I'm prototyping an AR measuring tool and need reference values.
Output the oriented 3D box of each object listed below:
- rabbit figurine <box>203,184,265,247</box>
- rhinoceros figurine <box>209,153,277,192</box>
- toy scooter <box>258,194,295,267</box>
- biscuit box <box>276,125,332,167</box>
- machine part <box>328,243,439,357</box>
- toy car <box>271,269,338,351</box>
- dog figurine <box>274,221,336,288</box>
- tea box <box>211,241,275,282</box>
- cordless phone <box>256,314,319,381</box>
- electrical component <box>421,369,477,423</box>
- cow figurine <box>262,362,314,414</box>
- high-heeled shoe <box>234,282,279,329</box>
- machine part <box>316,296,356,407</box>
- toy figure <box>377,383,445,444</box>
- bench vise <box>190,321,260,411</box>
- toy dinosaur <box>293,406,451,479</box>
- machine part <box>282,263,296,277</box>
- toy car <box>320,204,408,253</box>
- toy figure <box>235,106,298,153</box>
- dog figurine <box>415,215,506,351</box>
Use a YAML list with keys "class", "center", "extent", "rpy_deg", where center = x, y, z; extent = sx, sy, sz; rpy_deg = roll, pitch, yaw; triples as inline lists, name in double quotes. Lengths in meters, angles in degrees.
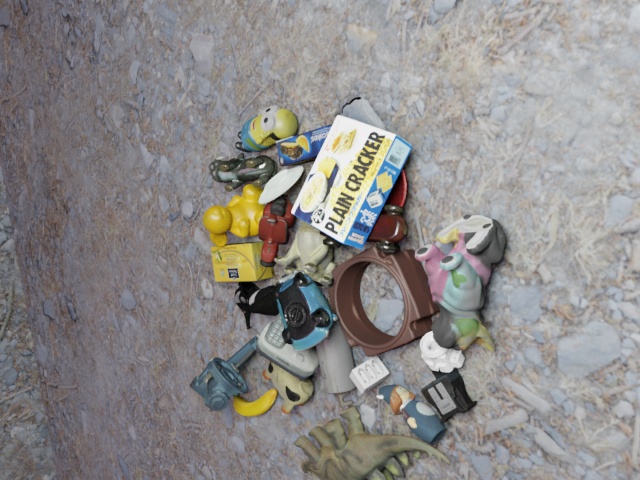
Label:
- class: "rabbit figurine"
  center: [-0.220, -0.056, 1.315]
  extent: [0.162, 0.173, 0.122]
  rpy_deg: [-27, 82, 37]
- class: "rhinoceros figurine"
  center: [-0.197, -0.175, 1.323]
  extent: [0.191, 0.112, 0.073]
  rpy_deg: [-1, 123, 30]
- class: "toy scooter"
  center: [-0.099, -0.040, 1.204]
  extent: [0.075, 0.184, 0.135]
  rpy_deg: [9, 143, 2]
- class: "biscuit box"
  center: [-0.005, -0.207, 1.168]
  extent: [0.203, 0.063, 0.059]
  rpy_deg: [-8, 92, 43]
- class: "machine part"
  center: [0.122, 0.120, 1.082]
  extent: [0.201, 0.087, 0.201]
  rpy_deg: [-33, 72, 41]
- class: "toy car"
  center: [-0.026, 0.145, 1.116]
  extent: [0.109, 0.103, 0.162]
  rpy_deg: [-33, 68, 24]
- class: "dog figurine"
  center: [0.000, -0.004, 1.188]
  extent: [0.121, 0.172, 0.190]
  rpy_deg: [16, 70, 18]
- class: "tea box"
  center: [-0.201, 0.055, 1.382]
  extent: [0.170, 0.068, 0.098]
  rpy_deg: [-7, 92, 42]
- class: "cordless phone"
  center: [-0.044, 0.208, 1.220]
  extent: [0.147, 0.088, 0.184]
  rpy_deg: [31, 78, 4]
- class: "electrical component"
  center: [0.236, 0.278, 1.025]
  extent: [0.075, 0.048, 0.119]
  rpy_deg: [-41, 70, 37]
- class: "cow figurine"
  center: [-0.082, 0.302, 1.296]
  extent: [0.195, 0.085, 0.127]
  rpy_deg: [58, 134, 22]
- class: "high-heeled shoe"
  center: [-0.151, 0.120, 1.314]
  extent: [0.248, 0.086, 0.145]
  rpy_deg: [-48, 42, 49]
- class: "machine part"
  center: [0.031, 0.246, 1.186]
  extent: [0.079, 0.079, 0.243]
  rpy_deg: [-12, 87, 43]
- class: "toy figure"
  center: [0.180, 0.337, 1.074]
  extent: [0.058, 0.064, 0.155]
  rpy_deg: [-48, 53, -4]
- class: "bench vise"
  center: [-0.228, 0.331, 1.397]
  extent: [0.129, 0.224, 0.240]
  rpy_deg: [44, 91, -7]
- class: "toy dinosaur"
  center: [0.083, 0.468, 1.159]
  extent: [0.198, 0.105, 0.471]
  rpy_deg: [58, 138, 11]
- class: "machine part"
  center: [-0.058, 0.123, 1.281]
  extent: [0.084, 0.039, 0.138]
  rpy_deg: [17, 105, 35]
- class: "toy car"
  center: [0.082, -0.024, 1.042]
  extent: [0.202, 0.053, 0.089]
  rpy_deg: [2, 82, 44]
- class: "toy figure"
  center: [-0.127, -0.257, 1.264]
  extent: [0.180, 0.089, 0.082]
  rpy_deg: [-20, 78, 51]
- class: "dog figurine"
  center: [0.262, 0.088, 0.940]
  extent: [0.109, 0.191, 0.219]
  rpy_deg: [20, 140, 58]
